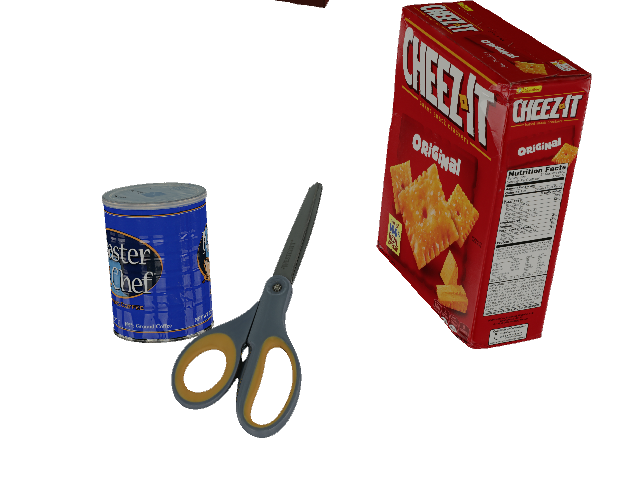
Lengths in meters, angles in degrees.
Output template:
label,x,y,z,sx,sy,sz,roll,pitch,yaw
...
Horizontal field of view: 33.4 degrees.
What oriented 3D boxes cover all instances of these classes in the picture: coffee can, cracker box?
label,x,y,z,sx,sy,sz,roll,pitch,yaw
coffee can,-0.162,0.020,1.069,0.103,0.140,0.103,-2,14,0
cracker box,0.111,-0.051,0.800,0.072,0.214,0.164,-9,32,-21

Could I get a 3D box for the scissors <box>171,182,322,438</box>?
label,x,y,z,sx,sy,sz,roll,pitch,yaw
scissors,-0.049,0.042,0.740,0.096,0.201,0.016,-2,-34,6

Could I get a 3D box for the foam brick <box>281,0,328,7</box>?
label,x,y,z,sx,sy,sz,roll,pitch,yaw
foam brick,-0.015,-0.227,0.820,0.053,0.051,0.078,11,-35,13
